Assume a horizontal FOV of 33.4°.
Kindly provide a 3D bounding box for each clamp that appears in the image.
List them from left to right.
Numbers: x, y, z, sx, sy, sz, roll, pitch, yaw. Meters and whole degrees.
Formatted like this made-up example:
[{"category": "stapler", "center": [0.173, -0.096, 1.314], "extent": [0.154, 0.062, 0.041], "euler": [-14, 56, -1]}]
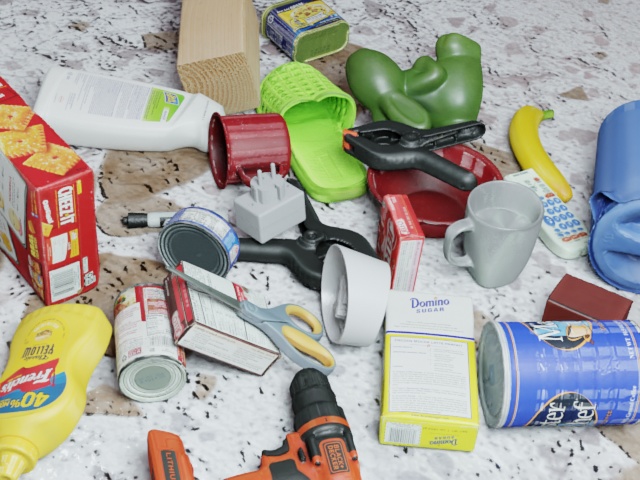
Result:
[{"category": "clamp", "center": [-0.008, 0.001, 1.202], "extent": [0.210, 0.036, 0.164], "euler": [22, 45, 24]}, {"category": "clamp", "center": [0.110, -0.101, 1.240], "extent": [0.171, 0.039, 0.120], "euler": [0, 36, 4]}]

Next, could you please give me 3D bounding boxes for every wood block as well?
[{"category": "wood block", "center": [-0.134, -0.263, 1.437], "extent": [0.091, 0.090, 0.206], "euler": [-12, 41, 6]}]

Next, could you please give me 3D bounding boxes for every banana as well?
[{"category": "banana", "center": [0.277, -0.119, 1.359], "extent": [0.069, 0.037, 0.197], "euler": [4, 42, 1]}]

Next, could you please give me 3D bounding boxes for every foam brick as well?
[{"category": "foam brick", "center": [0.278, 0.081, 1.122], "extent": [0.078, 0.053, 0.051], "euler": [24, 45, 20]}]

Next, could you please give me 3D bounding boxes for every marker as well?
[{"category": "marker", "center": [-0.166, -0.024, 1.232], "extent": [0.121, 0.020, 0.020], "euler": [-2, 42, -6]}]

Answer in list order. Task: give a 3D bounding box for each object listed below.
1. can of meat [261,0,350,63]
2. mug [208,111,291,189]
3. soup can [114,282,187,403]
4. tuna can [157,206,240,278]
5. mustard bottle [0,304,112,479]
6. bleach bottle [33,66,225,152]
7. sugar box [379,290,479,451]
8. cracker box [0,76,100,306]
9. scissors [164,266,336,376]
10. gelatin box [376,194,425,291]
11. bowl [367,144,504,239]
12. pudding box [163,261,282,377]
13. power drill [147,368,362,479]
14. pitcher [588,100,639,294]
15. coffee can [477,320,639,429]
[{"category": "can of meat", "center": [-0.019, -0.303, 1.530], "extent": [0.102, 0.057, 0.084], "euler": [-23, 50, -26]}, {"category": "mug", "center": [-0.080, -0.103, 1.276], "extent": [0.081, 0.093, 0.117], "euler": [-6, 41, -19]}, {"category": "soup can", "center": [-0.168, 0.101, 1.055], "extent": [0.068, 0.068, 0.102], "euler": [-5, 43, -9]}, {"category": "tuna can", "center": [-0.130, 0.006, 1.151], "extent": [0.086, 0.086, 0.033], "euler": [16, 41, 13]}, {"category": "mustard bottle", "center": [-0.264, 0.146, 1.001], "extent": [0.096, 0.058, 0.191], "euler": [-8, 41, 16]}, {"category": "bleach bottle", "center": [-0.224, -0.150, 1.337], "extent": [0.251, 0.068, 0.102], "euler": [10, 59, 0]}, {"category": "sugar box", "center": [0.108, 0.127, 1.065], "extent": [0.093, 0.048, 0.176], "euler": [5, 38, 2]}, {"category": "cracker box", "center": [-0.318, -0.057, 1.150], "extent": [0.072, 0.164, 0.214], "euler": [-24, 49, -31]}, {"category": "scissors", "center": [-0.064, 0.065, 1.069], "extent": [0.201, 0.016, 0.096], "euler": [38, 23, -11]}, {"category": "gelatin box", "center": [0.085, 0.006, 1.164], "extent": [0.030, 0.089, 0.073], "euler": [-4, 43, -11]}, {"category": "bowl", "center": [0.133, -0.052, 1.258], "extent": [0.162, 0.055, 0.162], "euler": [2, 42, -2]}, {"category": "pudding box", "center": [-0.098, 0.079, 1.066], "extent": [0.113, 0.039, 0.090], "euler": [24, 31, -34]}, {"category": "power drill", "center": [-0.058, 0.197, 0.962], "extent": [0.187, 0.057, 0.184], "euler": [-7, 43, -12]}, {"category": "pitcher", "center": [0.386, -0.054, 1.239], "extent": [0.145, 0.149, 0.242], "euler": [-2, 36, 16]}, {"category": "coffee can", "center": [0.232, 0.128, 1.027], "extent": [0.140, 0.103, 0.103], "euler": [0, 42, -5]}]
